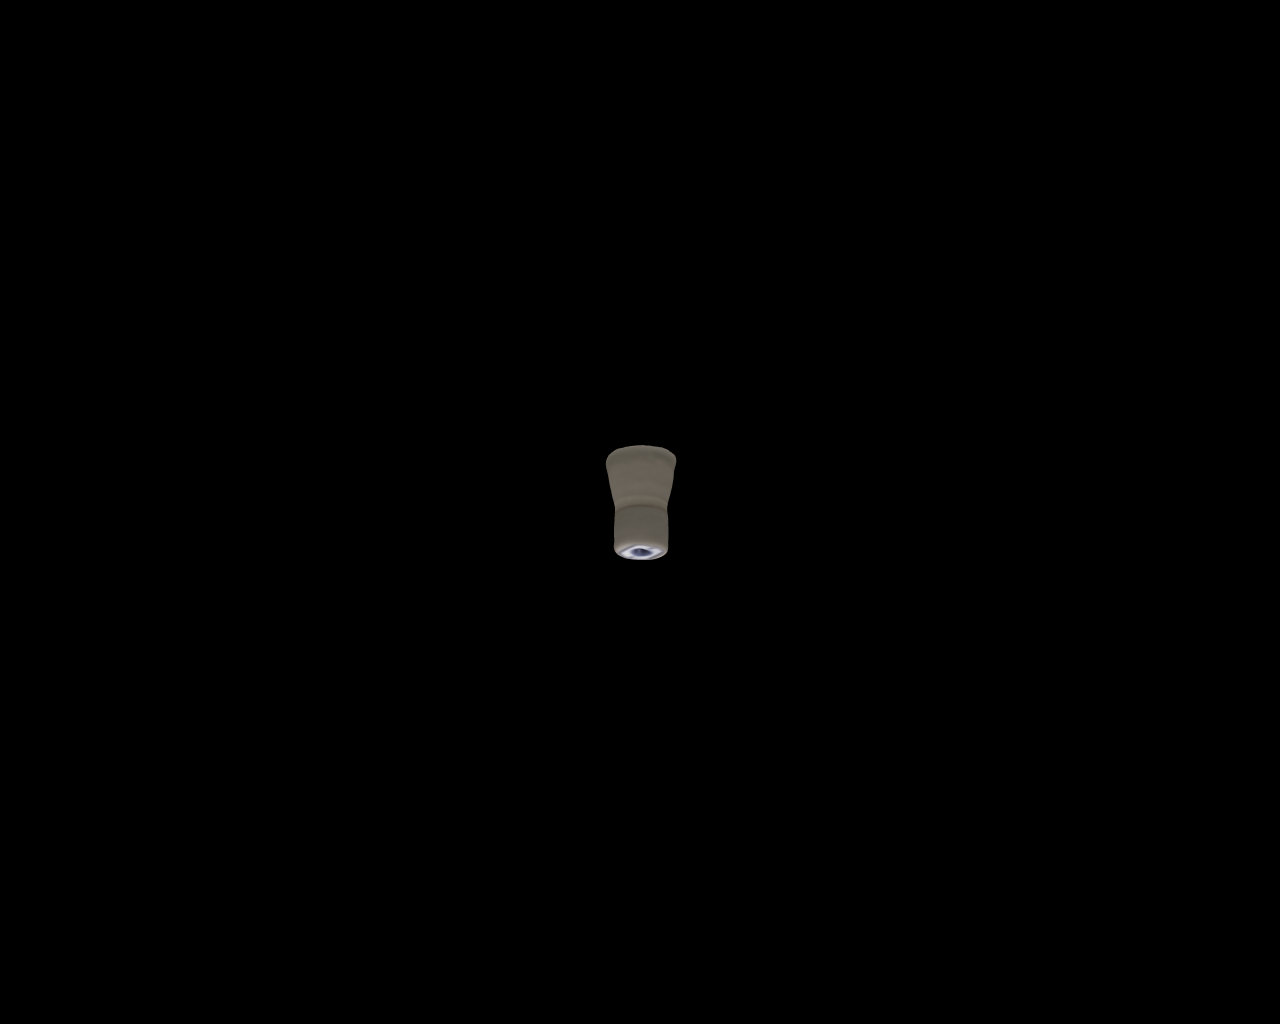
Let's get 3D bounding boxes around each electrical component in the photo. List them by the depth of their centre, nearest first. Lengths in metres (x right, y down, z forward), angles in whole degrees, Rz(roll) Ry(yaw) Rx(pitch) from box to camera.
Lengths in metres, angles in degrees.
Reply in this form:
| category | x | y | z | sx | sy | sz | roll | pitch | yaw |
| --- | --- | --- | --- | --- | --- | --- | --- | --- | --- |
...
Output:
| category | x | y | z | sx | sy | sz | roll | pitch | yaw |
| --- | --- | --- | --- | --- | --- | --- | --- | --- | --- |
| electrical component | 0.001 | -0.003 | 0.650 | 0.044 | 0.065 | 0.044 | 0 | -22 | 0 |
